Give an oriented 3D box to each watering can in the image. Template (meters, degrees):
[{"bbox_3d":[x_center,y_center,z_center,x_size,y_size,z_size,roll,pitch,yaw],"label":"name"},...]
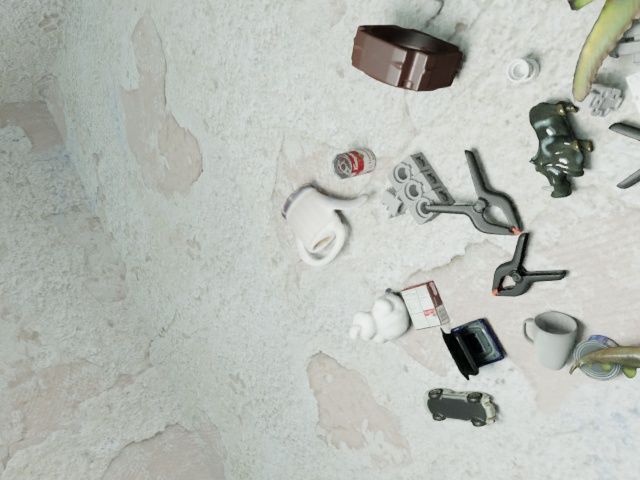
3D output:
[{"bbox_3d":[0.004,-0.074,1.465,0.227,0.105,0.340,53,135,21],"label":"watering can"}]

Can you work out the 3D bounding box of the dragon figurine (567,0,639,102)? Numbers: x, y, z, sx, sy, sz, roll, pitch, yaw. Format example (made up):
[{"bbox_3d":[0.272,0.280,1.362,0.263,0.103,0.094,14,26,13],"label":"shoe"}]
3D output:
[{"bbox_3d":[0.528,-0.427,0.797,0.243,0.123,0.408,5,97,37],"label":"dragon figurine"}]

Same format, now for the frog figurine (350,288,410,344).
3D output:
[{"bbox_3d":[0.158,0.213,1.356,0.124,0.161,0.134,35,125,32],"label":"frog figurine"}]
